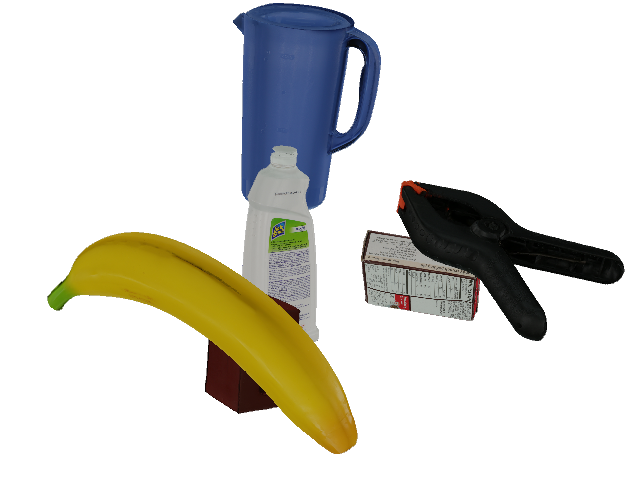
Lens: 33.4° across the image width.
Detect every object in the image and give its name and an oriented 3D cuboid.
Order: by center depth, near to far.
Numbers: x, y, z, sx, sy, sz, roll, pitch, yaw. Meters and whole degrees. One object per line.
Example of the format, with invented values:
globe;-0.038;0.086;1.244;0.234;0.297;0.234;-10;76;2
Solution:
banana;-0.060;0.043;0.572;0.198;0.070;0.037;25;37;19
clamp;0.133;0.003;0.779;0.120;0.039;0.172;-14;43;-39
foam brick;-0.053;0.084;0.817;0.052;0.078;0.051;-4;14;-35
pudding box;0.098;0.035;1.030;0.113;0.039;0.090;8;-30;10
bleach bottle;-0.045;0.008;1.303;0.102;0.251;0.068;-10;25;-35
pitcher;-0.026;-0.160;1.306;0.144;0.243;0.149;-7;27;-25
